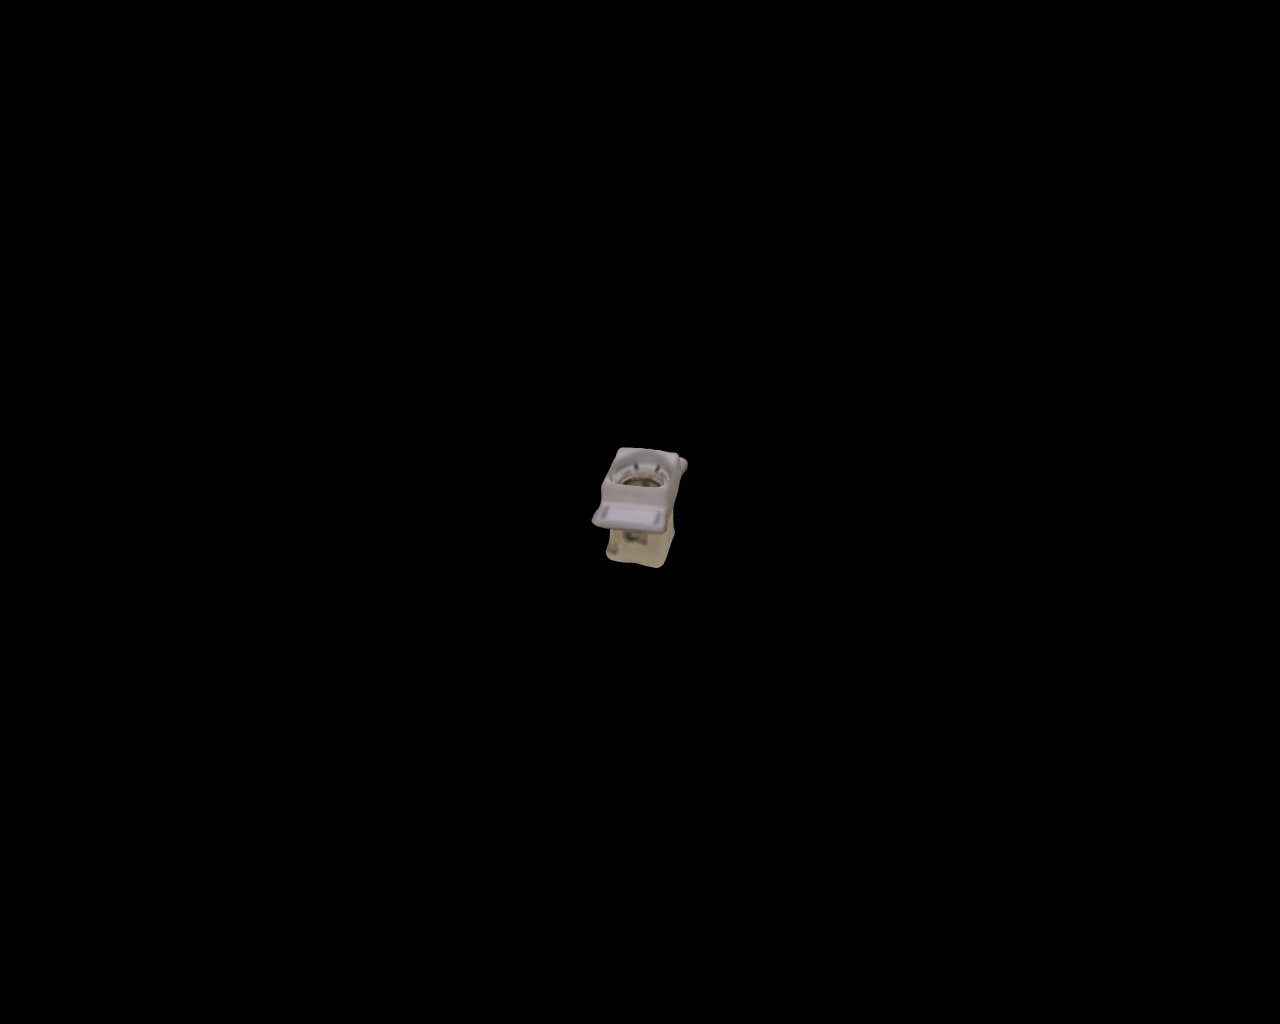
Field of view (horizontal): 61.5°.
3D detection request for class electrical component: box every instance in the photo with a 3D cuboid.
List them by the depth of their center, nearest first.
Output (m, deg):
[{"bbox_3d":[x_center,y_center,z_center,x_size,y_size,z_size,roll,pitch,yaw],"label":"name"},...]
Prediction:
[{"bbox_3d":[0.001,-0.003,0.650,0.042,0.063,0.081,8,36,11],"label":"electrical component"}]
